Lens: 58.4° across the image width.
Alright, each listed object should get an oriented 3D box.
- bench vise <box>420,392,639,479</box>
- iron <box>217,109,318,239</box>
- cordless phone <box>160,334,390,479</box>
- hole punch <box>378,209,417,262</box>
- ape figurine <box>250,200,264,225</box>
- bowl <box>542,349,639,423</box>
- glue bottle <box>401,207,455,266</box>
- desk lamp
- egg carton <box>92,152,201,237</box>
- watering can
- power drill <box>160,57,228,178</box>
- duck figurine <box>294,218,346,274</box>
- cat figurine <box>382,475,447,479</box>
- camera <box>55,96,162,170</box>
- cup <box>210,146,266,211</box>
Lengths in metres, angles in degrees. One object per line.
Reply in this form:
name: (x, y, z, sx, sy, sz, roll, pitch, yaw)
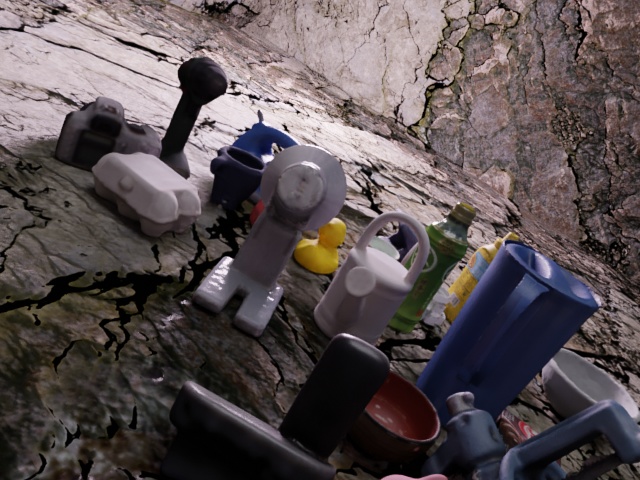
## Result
bench vise: (0.195, 0.212, 0.537, 0.206, 0.219, 0.122, 42, 24, 29)
iron: (-0.068, -0.130, 1.084, 0.257, 0.141, 0.119, 39, 23, 22)
cordless phone: (-0.036, 0.132, 0.468, 0.147, 0.185, 0.094, 29, 21, -1)
hole punch: (0.182, -0.001, 1.184, 0.101, 0.091, 0.108, 25, 21, -12)
ape figurine: (-0.073, -0.055, 0.976, 0.076, 0.092, 0.077, 18, 24, -28)
bowl: (0.426, 0.257, 0.935, 0.168, 0.074, 0.167, 26, 21, -10)
glue bottle: (0.210, 0.013, 1.075, 0.078, 0.173, 0.037, 9, 29, -42)
desk lamp: (-0.050, -0.016, 0.748, 0.118, 0.213, 0.203, 28, 21, -3)
egg carton: (-0.246, -0.068, 0.814, 0.150, 0.069, 0.107, 36, 22, 16)
watering can: (0.077, 0.053, 0.782, 0.101, 0.194, 0.173, 27, 21, -5)
power drill: (-0.225, -0.220, 0.991, 0.076, 0.208, 0.229, 17, 24, -29)
duck figurine: (0.009, 0.003, 0.957, 0.077, 0.086, 0.105, 37, 22, 19)
cat figurine: (0.077, 0.243, 0.456, 0.127, 0.117, 0.067, 33, 21, 10)
camera: (-0.327, -0.172, 0.901, 0.144, 0.100, 0.136, 17, 24, -30)
cup: (-0.153, -0.098, 0.967, 0.091, 0.095, 0.118, 39, 23, 23)
